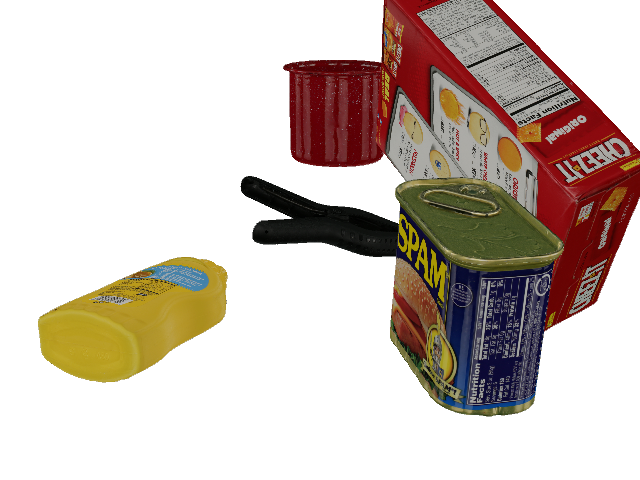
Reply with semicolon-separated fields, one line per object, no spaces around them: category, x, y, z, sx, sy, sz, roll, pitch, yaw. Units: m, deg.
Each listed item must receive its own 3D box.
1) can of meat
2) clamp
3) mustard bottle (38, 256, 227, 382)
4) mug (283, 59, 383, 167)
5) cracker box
can of meat;0.071;0.026;0.522;0.057;0.084;0.102;-4;24;-14
clamp;0.010;-0.014;1.195;0.210;0.036;0.164;15;21;-7
mustard bottle;-0.132;0.054;0.868;0.096;0.058;0.191;4;17;27
mug;0.026;-0.111;0.923;0.117;0.081;0.093;-5;16;-18
cracker box;0.124;-0.064;0.753;0.072;0.214;0.164;-26;-31;-17
